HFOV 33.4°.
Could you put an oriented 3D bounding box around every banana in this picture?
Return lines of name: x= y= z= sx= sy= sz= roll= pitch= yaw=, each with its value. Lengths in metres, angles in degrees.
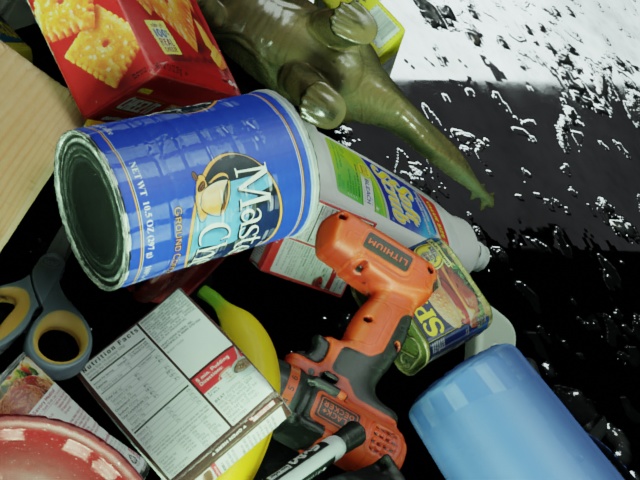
banana: x=-0.065 y=0.124 z=0.709 sx=0.069 sy=0.037 sz=0.197 roll=6 pitch=57 yaw=6

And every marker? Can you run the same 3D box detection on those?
marker: x=-0.007 y=0.150 z=0.715 sx=0.120 sy=0.020 sz=0.020 roll=-23 pitch=73 yaw=-49

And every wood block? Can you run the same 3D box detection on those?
wood block: x=-0.235 y=-0.031 z=0.679 sx=0.090 sy=0.090 sz=0.206 roll=37 pitch=36 yaw=-16

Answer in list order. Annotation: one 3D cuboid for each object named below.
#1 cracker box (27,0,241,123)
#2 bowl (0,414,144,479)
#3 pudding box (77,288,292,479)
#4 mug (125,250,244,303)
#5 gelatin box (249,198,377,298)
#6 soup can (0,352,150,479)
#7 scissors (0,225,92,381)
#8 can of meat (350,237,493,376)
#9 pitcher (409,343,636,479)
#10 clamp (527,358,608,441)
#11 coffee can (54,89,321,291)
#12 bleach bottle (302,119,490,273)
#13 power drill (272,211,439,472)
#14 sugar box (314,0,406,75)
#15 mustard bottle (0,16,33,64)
cracker box: x=-0.153 y=-0.190 z=0.793 sx=0.214 sy=0.072 sz=0.164 roll=65 pitch=16 yaw=7
bowl: x=-0.161 y=0.173 z=0.550 sx=0.162 sy=0.055 sz=0.162 roll=5 pitch=73 yaw=-19
pudding box: x=-0.088 y=0.097 z=0.682 sx=0.114 sy=0.090 sz=0.039 roll=41 pitch=-16 yaw=32
mug: x=-0.109 y=0.002 z=0.785 sx=0.093 sy=0.082 sz=0.117 roll=33 pitch=37 yaw=-19
gelatin box: x=-0.006 y=0.001 z=0.902 sx=0.089 sy=0.073 sz=0.030 roll=20 pitch=8 yaw=-32
soup can: x=-0.159 y=0.124 z=0.624 sx=0.102 sy=0.069 sz=0.068 roll=43 pitch=35 yaw=-7
scissors: x=-0.171 y=0.032 z=0.729 sx=0.096 sy=0.016 sz=0.201 roll=27 pitch=34 yaw=8
can of meat: x=0.090 y=0.055 z=0.940 sx=0.083 sy=0.058 sz=0.102 roll=-24 pitch=74 yaw=-31
pitcher: x=0.186 y=0.205 z=0.859 sx=0.243 sy=0.145 sz=0.149 roll=56 pitch=-1 yaw=18
clamp: x=0.213 y=0.189 z=0.976 sx=0.120 sy=0.039 sz=0.171 roll=38 pitch=36 yaw=-8
coffee can: x=-0.085 y=-0.035 z=0.689 sx=0.140 sy=0.103 sz=0.103 roll=-17 pitch=67 yaw=-32
bleach bottle: x=0.066 y=-0.024 z=1.014 sx=0.250 sy=0.068 sz=0.102 roll=21 pitch=44 yaw=-36
power drill: x=0.003 y=0.071 z=0.820 sx=0.184 sy=0.057 sz=0.187 roll=32 pitch=57 yaw=-12
sugar box: x=0.036 y=-0.210 z=1.097 sx=0.093 sy=0.048 sz=0.176 roll=49 pitch=-2 yaw=3
mustard bottle: x=-0.271 y=-0.159 z=0.792 sx=0.191 sy=0.058 sz=0.096 roll=48 pitch=14 yaw=0
